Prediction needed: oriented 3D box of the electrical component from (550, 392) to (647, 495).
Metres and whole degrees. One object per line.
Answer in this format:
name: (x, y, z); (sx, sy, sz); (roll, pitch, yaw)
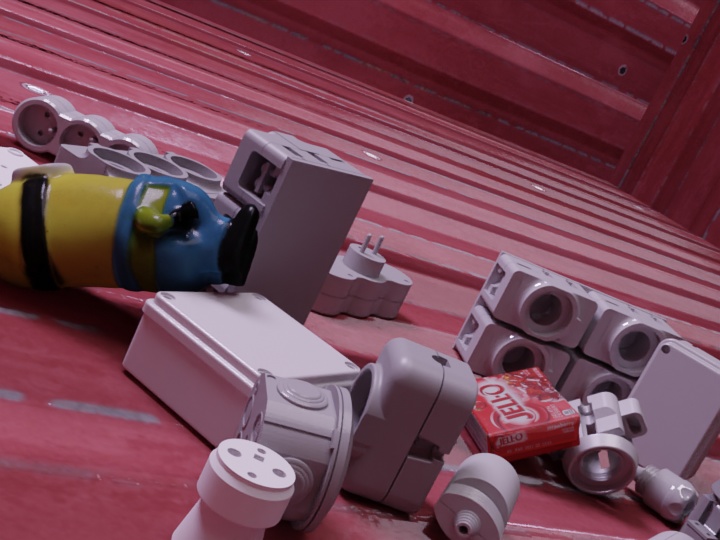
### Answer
electrical component: (0.186, 0.137, 0.840); (0.057, 0.078, 0.058); (-83, 149, -56)

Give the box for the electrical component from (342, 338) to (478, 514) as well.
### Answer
electrical component: (0.023, 0.094, 0.661); (0.059, 0.095, 0.053); (22, 15, -12)

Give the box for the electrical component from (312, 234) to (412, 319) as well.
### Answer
electrical component: (0.000, 0.000, 0.993); (0.052, 0.073, 0.138); (36, 18, 34)

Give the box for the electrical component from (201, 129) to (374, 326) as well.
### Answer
electrical component: (-0.069, -0.021, 0.798); (0.089, 0.150, 0.062); (8, 23, -50)

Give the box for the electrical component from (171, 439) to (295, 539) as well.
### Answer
electrical component: (-0.061, 0.116, 0.522); (0.045, 0.055, 0.045); (24, 15, -7)

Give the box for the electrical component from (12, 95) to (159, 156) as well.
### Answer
electrical component: (-0.258, -0.124, 1.038); (0.138, 0.052, 0.073); (25, 14, 1)

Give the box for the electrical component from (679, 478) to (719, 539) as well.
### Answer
electrical component: (0.287, 0.195, 0.824); (0.078, 0.057, 0.058); (16, 17, -33)

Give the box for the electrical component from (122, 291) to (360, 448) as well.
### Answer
electrical component: (-0.074, 0.063, 0.684); (0.109, 0.056, 0.109); (34, 17, 30)

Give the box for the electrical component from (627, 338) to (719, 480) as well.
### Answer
electrical component: (0.279, 0.124, 0.947); (0.078, 0.113, 0.057); (33, 13, 27)

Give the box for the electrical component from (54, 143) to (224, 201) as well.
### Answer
electrical component: (-0.186, -0.064, 0.931); (0.089, 0.061, 0.150); (32, 16, 24)

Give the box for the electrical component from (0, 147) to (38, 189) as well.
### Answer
electrical component: (-0.268, -0.055, 0.788); (0.100, 0.048, 0.100); (34, 17, 29)

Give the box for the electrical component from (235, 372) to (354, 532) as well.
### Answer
electrical component: (-0.038, 0.097, 0.581); (0.051, 0.080, 0.080); (17, 16, -14)

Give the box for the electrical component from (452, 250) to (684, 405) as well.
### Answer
electrical component: (0.198, 0.071, 1.014); (0.186, 0.105, 0.060); (22, 15, -15)

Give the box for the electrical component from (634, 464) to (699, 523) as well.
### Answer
electrical component: (0.238, 0.174, 0.863); (0.035, 0.035, 0.061); (9, 20, -49)

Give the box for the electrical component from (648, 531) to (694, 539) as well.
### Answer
electrical component: (0.189, 0.195, 0.687); (0.043, 0.043, 0.081); (34, 17, 30)

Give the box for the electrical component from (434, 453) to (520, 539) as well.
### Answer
electrical component: (0.072, 0.146, 0.664); (0.043, 0.043, 0.081); (28, 15, 11)
